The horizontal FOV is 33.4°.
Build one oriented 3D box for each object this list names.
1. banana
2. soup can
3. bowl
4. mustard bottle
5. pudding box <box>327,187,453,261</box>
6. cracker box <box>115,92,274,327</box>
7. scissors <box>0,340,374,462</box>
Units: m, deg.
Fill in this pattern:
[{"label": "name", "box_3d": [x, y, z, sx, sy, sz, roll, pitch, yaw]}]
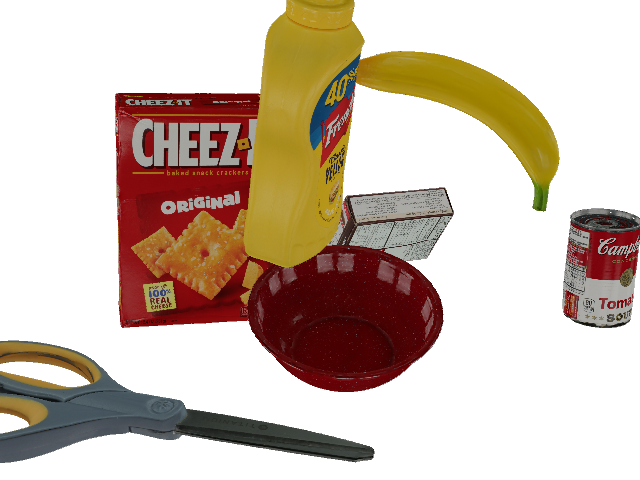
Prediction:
[{"label": "banana", "box_3d": [0.120, -0.104, 0.856, 0.198, 0.069, 0.037, 35, 3, -2]}, {"label": "soup can", "box_3d": [0.275, 0.027, 1.046, 0.068, 0.102, 0.068, 1, 18, 0]}, {"label": "bowl", "box_3d": [0.020, 0.074, 0.893, 0.162, 0.055, 0.162, 1, 39, -1]}, {"label": "mustard bottle", "box_3d": [-0.008, -0.084, 0.680, 0.058, 0.192, 0.096, 19, 35, 16]}, {"label": "pudding box", "box_3d": [0.070, -0.013, 1.102, 0.113, 0.039, 0.090, -7, -30, -20]}, {"label": "cracker box", "box_3d": [-0.111, -0.028, 1.011, 0.164, 0.214, 0.072, -1, 20, -13]}, {"label": "scissors", "box_3d": [-0.087, 0.085, 0.469, 0.202, 0.016, 0.096, 14, 27, 26]}]
